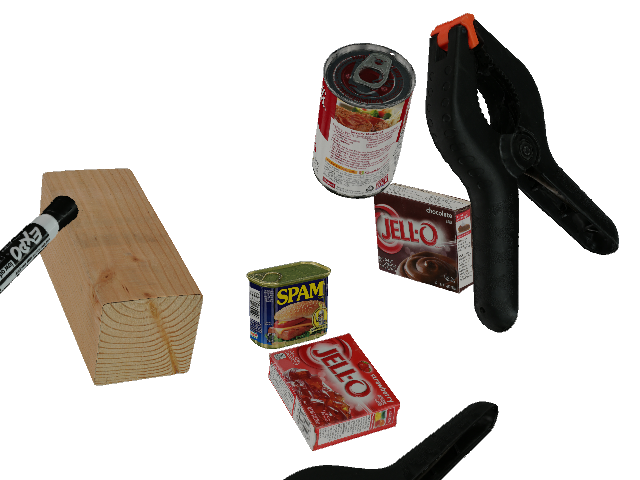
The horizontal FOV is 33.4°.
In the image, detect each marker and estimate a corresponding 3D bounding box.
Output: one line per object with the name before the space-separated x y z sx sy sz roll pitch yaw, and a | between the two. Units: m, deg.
marker | -0.184 0.006 0.657 0.020 0.020 0.121 0 31 21

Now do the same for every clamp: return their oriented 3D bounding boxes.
clamp | 0.099 -0.037 0.594 0.039 0.171 0.120 -20 16 48
clamp | 0.040 0.162 0.651 0.210 0.036 0.164 -5 29 -3

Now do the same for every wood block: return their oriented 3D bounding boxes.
wood block | -0.189 0.026 0.977 0.090 0.091 0.206 -5 37 -28

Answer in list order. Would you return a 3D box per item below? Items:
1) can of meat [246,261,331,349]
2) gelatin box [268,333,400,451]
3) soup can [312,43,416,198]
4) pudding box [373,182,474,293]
can of meat | -0.038 0.077 1.286 0.101 0.084 0.058 -10 19 -35
gelatin box | 0.009 0.116 0.834 0.073 0.030 0.089 -12 40 -23
soup can | 0.031 -0.089 0.811 0.068 0.068 0.102 0 -39 -7
pudding box | 0.107 -0.004 1.094 0.114 0.090 0.039 15 30 42
